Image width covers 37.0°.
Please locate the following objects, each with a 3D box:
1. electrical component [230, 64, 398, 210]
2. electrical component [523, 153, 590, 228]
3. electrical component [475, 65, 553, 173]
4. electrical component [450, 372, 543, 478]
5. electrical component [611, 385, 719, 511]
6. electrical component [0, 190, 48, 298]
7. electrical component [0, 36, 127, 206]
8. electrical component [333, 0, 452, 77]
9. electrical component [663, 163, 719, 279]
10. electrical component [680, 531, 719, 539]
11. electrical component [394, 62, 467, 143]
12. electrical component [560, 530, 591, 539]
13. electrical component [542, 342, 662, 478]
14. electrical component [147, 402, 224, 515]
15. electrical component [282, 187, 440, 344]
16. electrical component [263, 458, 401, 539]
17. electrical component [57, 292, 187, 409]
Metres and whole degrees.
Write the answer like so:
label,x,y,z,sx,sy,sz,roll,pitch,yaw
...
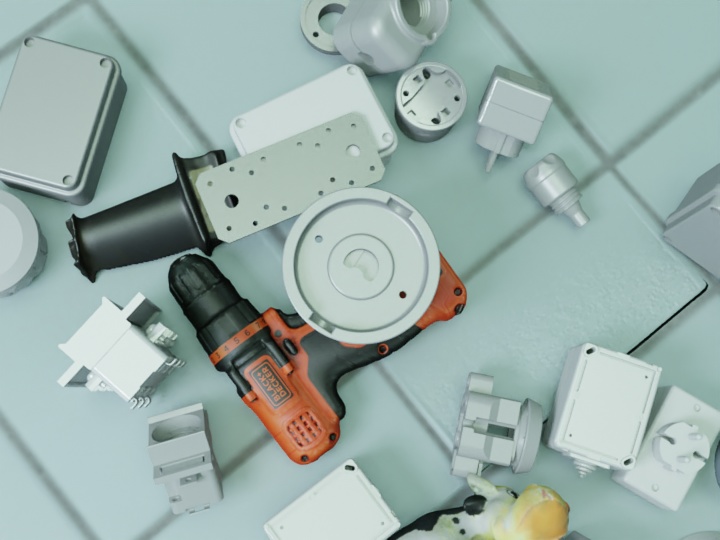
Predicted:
label,x,y,z,sx,sy,sz,roll,pitch,yaw
electrical component,-0.036,-0.100,0.832,0.113,0.057,0.078,-26,84,-7
electrical component,0.158,-0.060,0.848,0.035,0.035,0.061,-37,88,-8
electrical component,0.114,-0.113,0.843,0.047,0.065,0.076,21,110,0
electrical component,0.103,0.121,0.807,0.057,0.058,0.078,12,81,1
electrical component,0.236,0.132,0.803,0.047,0.075,0.083,30,81,2
electrical component,-0.278,-0.018,0.810,0.080,0.051,0.080,0,82,-3
electrical component,-0.232,-0.113,0.823,0.078,0.057,0.113,15,81,-1
electrical component,0.031,-0.201,0.834,0.054,0.059,0.095,41,66,-31
electrical component,0.289,-0.038,0.813,0.078,0.113,0.057,36,78,2
electrical component,0.277,0.251,0.806,0.099,0.064,0.099,0,90,-15
electrical component,0.054,-0.130,0.846,0.055,0.047,0.055,0,82,-3
electrical component,0.176,0.251,0.781,0.057,0.078,0.113,-41,86,-5
electrical component,0.178,0.110,0.811,0.062,0.061,0.096,19,81,1
electrical component,-0.126,0.139,0.784,0.042,0.081,0.063,-16,112,-4
electrical component,0.000,0.000,0.759,0.108,0.060,0.108,0,83,-2
electrical component,-0.026,0.190,0.787,0.096,0.061,0.061,-36,82,-10
electrical component,-0.166,0.061,0.768,0.063,0.121,0.078,41,82,0
